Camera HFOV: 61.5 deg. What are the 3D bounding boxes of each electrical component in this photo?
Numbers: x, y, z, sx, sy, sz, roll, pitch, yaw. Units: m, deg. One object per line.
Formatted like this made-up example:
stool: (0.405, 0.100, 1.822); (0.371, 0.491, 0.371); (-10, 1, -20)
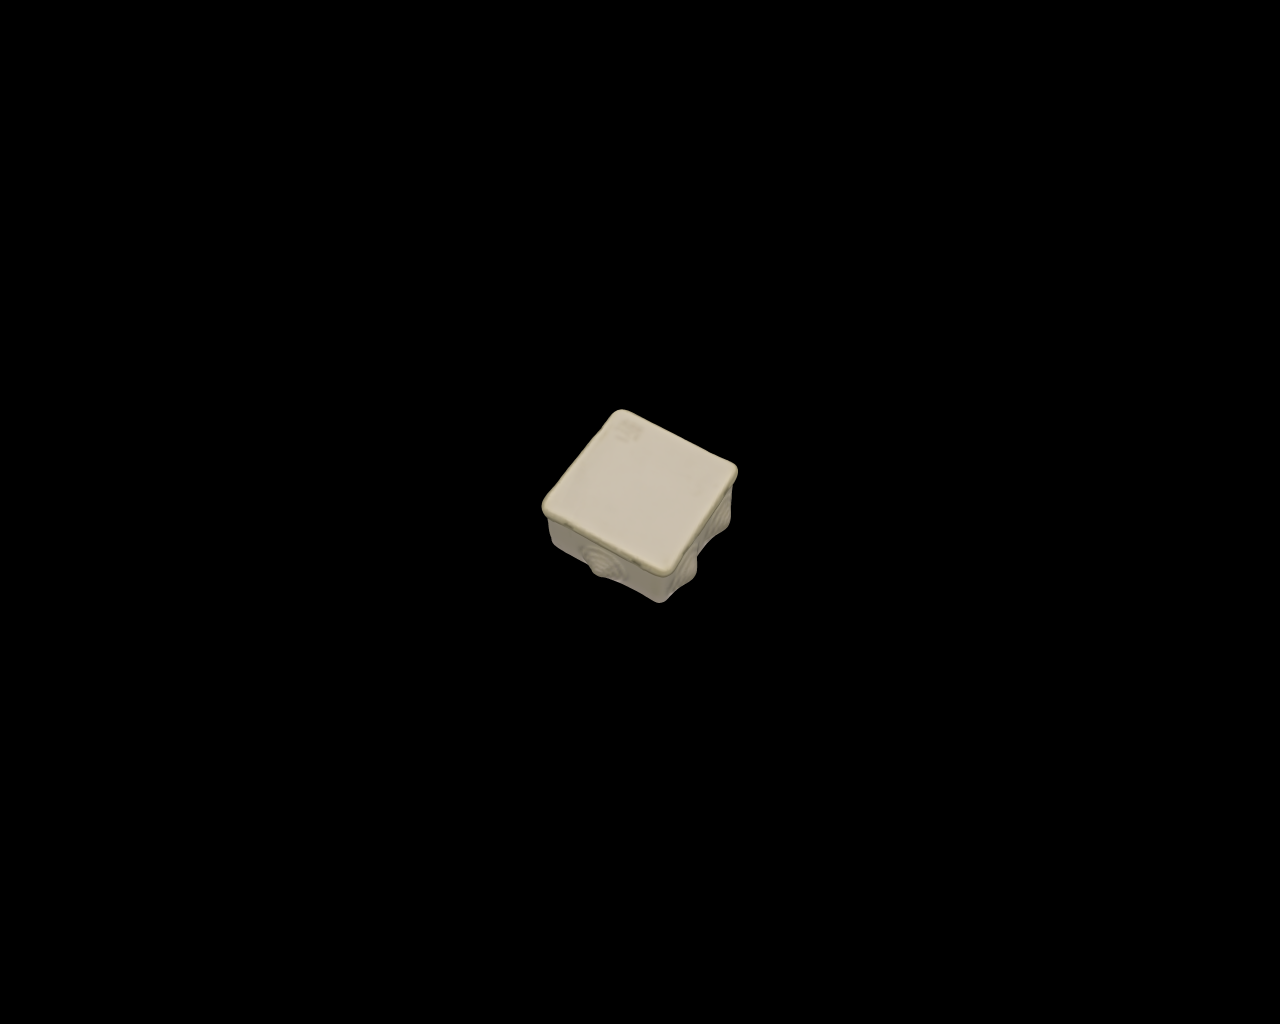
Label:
electrical component: (0.001, -0.003, 0.650); (0.100, 0.100, 0.048); (28, -28, 16)
